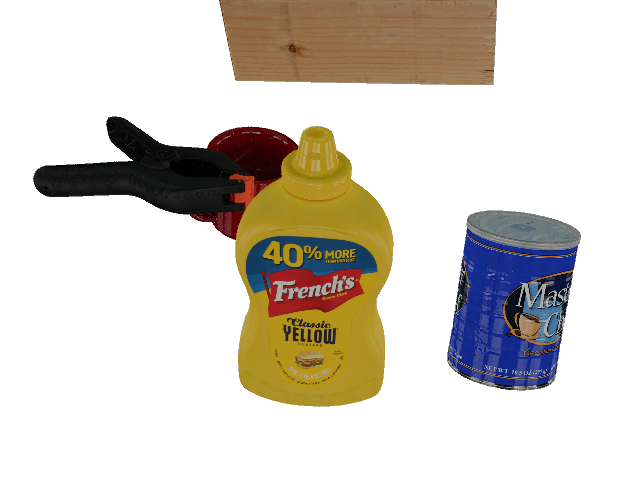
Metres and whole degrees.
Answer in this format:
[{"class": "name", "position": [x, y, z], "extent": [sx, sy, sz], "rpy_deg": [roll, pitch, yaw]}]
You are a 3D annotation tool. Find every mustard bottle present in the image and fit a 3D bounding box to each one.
[{"class": "mustard bottle", "position": [-0.004, 0.016, 0.660], "extent": [0.096, 0.192, 0.058], "rpy_deg": [4, 36, 4]}]

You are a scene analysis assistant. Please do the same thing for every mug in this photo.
[{"class": "mug", "position": [-0.077, -0.049, 1.042], "extent": [0.117, 0.081, 0.093], "rpy_deg": [-18, 47, -27]}]

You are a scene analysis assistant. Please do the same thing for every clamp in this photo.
[{"class": "clamp", "position": [-0.138, -0.051, 0.848], "extent": [0.172, 0.039, 0.120], "rpy_deg": [17, 41, 27]}]

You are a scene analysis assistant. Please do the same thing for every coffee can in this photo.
[{"class": "coffee can", "position": [0.177, 0.053, 0.985], "extent": [0.103, 0.140, 0.103], "rpy_deg": [6, 17, -2]}]

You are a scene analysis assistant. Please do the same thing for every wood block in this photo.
[{"class": "wood block", "position": [0.034, -0.184, 0.838], "extent": [0.206, 0.090, 0.091], "rpy_deg": [2, -37, 8]}]
